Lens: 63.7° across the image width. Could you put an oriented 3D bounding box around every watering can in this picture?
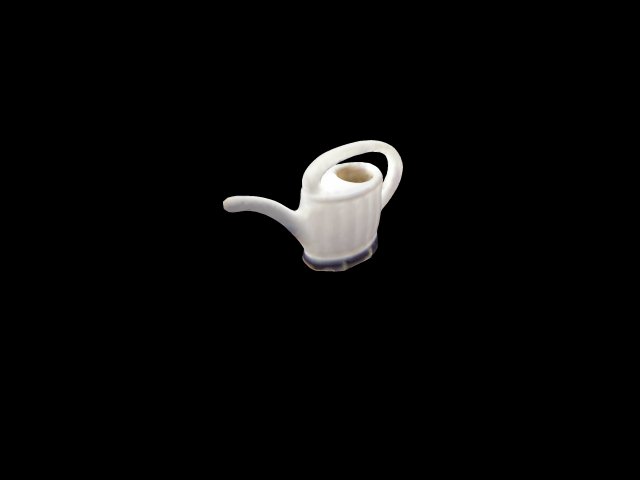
[{"bbox_3d":[0.003,-0.043,0.850,0.351,0.219,0.105,-24,41,-29],"label":"watering can"}]
